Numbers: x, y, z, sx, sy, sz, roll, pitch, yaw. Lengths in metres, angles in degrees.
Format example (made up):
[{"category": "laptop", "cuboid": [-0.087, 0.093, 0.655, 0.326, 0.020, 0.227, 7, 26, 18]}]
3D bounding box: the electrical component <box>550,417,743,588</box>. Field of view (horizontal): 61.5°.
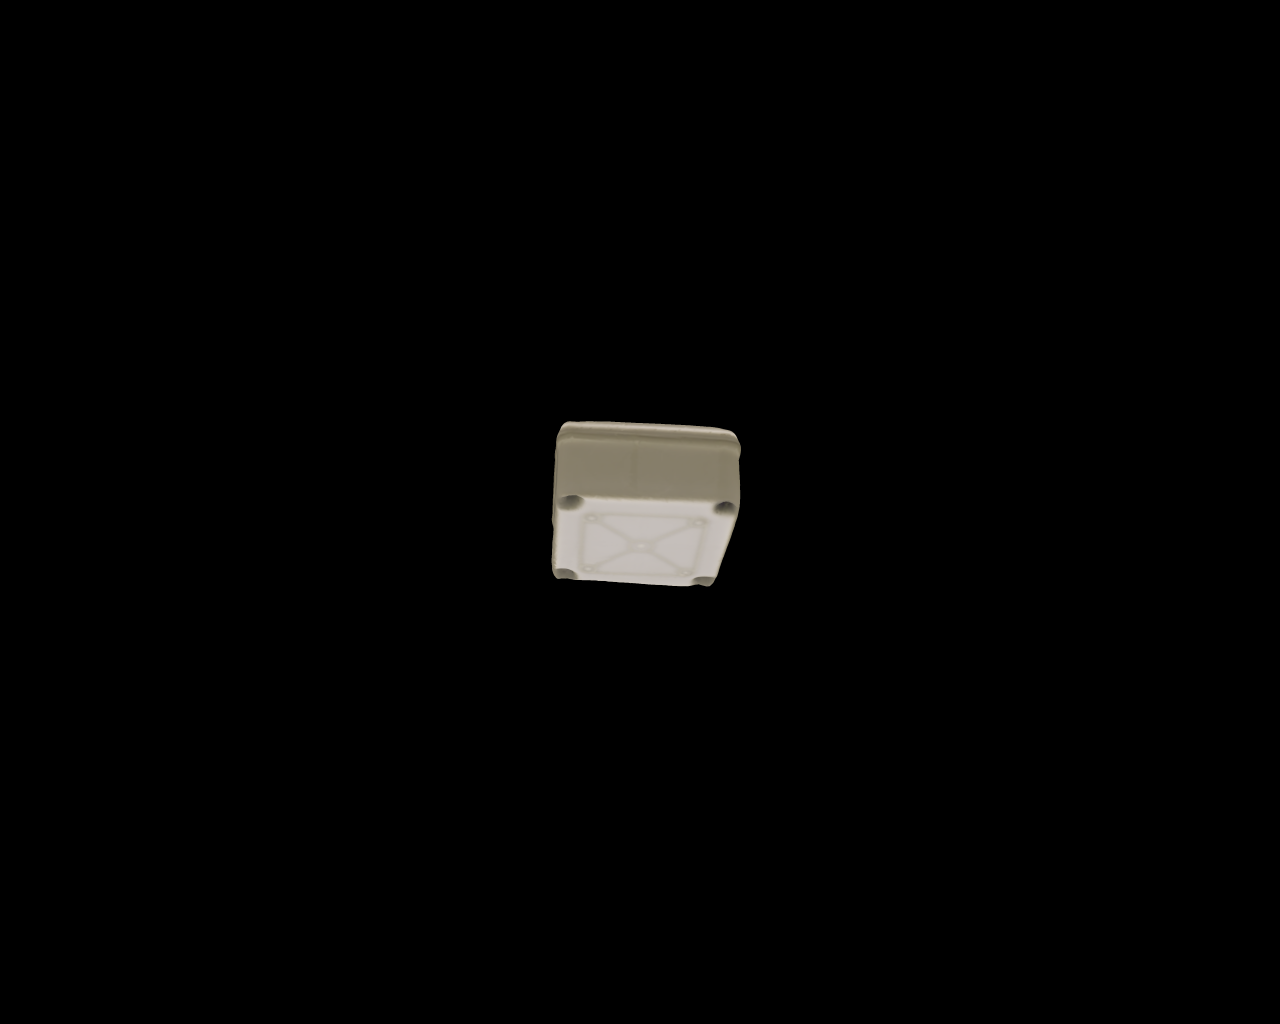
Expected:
[{"category": "electrical component", "cuboid": [0.001, -0.003, 0.650, 0.109, 0.056, 0.108, 3, -32, -5]}]
